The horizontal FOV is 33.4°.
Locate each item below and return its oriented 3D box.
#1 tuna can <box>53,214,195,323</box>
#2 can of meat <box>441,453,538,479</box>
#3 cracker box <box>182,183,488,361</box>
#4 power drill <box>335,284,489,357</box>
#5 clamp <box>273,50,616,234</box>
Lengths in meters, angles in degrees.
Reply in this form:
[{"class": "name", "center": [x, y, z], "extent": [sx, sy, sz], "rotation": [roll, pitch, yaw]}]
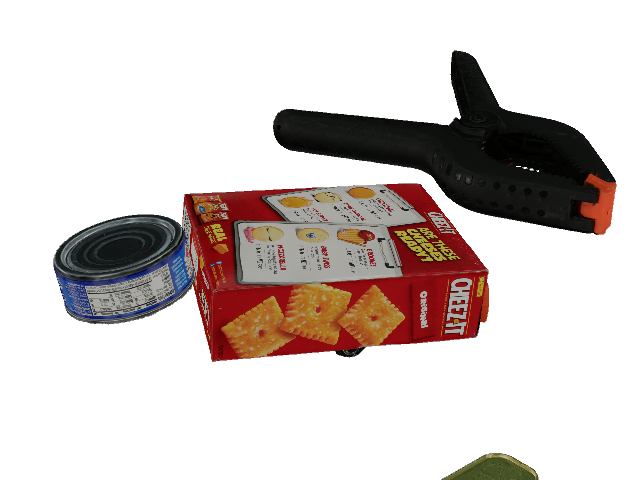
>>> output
[{"class": "tuna can", "center": [-0.125, 0.016, 0.678], "extent": [0.086, 0.034, 0.086], "rotation": [-8, 27, 4]}, {"class": "can of meat", "center": [0.133, 0.239, 0.889], "extent": [0.101, 0.084, 0.058], "rotation": [-20, 29, -34]}, {"class": "cracker box", "center": [0.004, 0.021, 0.865], "extent": [0.213, 0.072, 0.164], "rotation": [-3, 29, -14]}, {"class": "power drill", "center": [0.084, 0.062, 1.162], "extent": [0.187, 0.057, 0.184], "rotation": [-4, 28, -8]}, {"class": "clamp", "center": [0.082, -0.056, 0.637], "extent": [0.164, 0.036, 0.210], "rotation": [-20, 36, -24]}]
